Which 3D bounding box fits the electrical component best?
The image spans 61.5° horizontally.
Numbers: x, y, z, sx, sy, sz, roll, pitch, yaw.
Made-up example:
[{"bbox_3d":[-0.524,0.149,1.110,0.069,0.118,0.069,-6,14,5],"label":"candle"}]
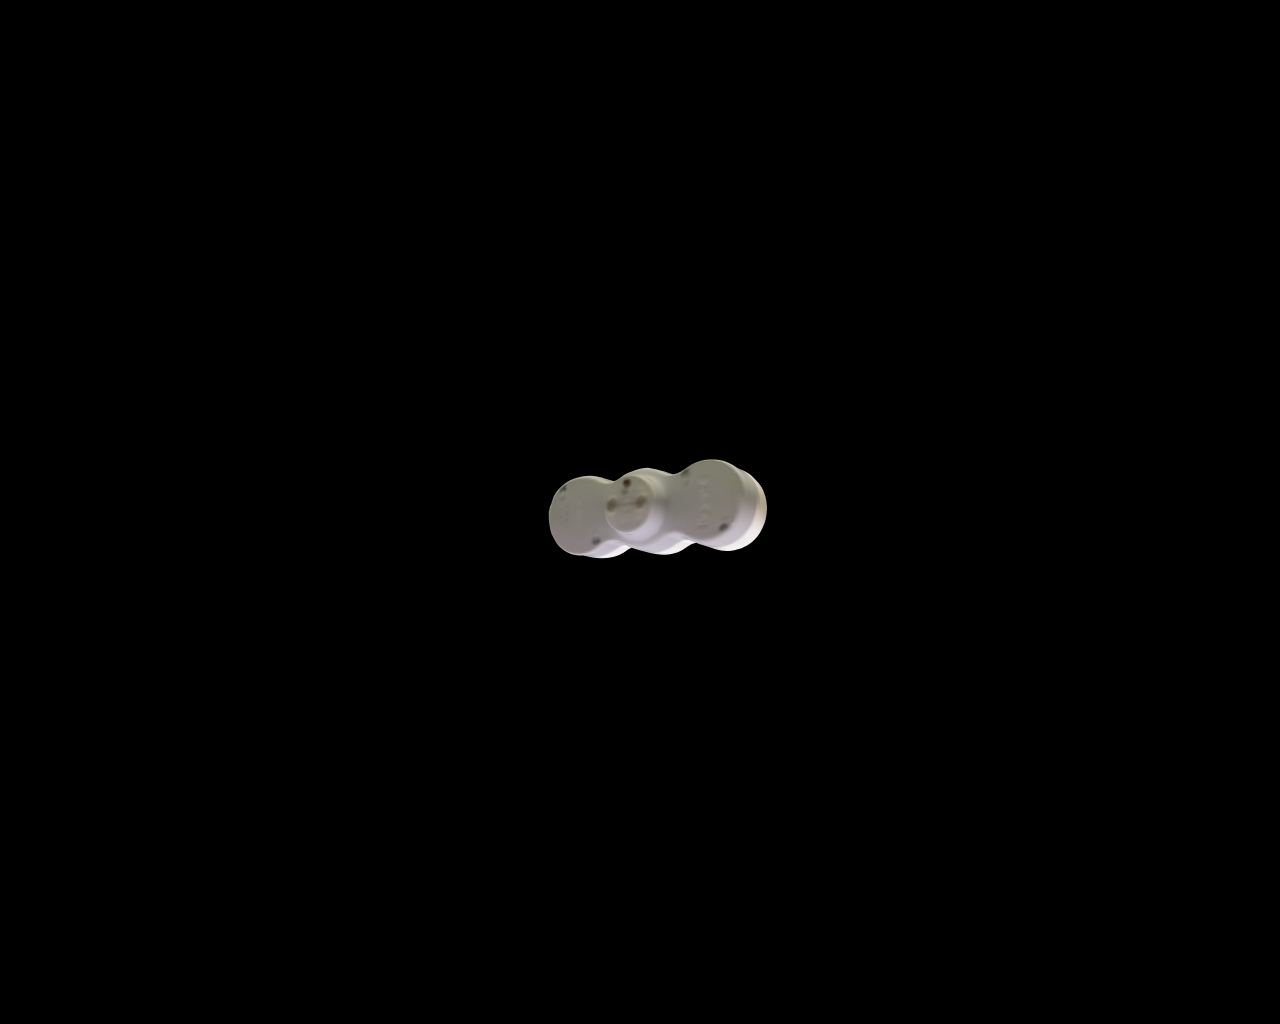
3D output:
[{"bbox_3d":[0.001,-0.003,0.650,0.138,0.052,0.074,-5,-11,28],"label":"electrical component"}]
